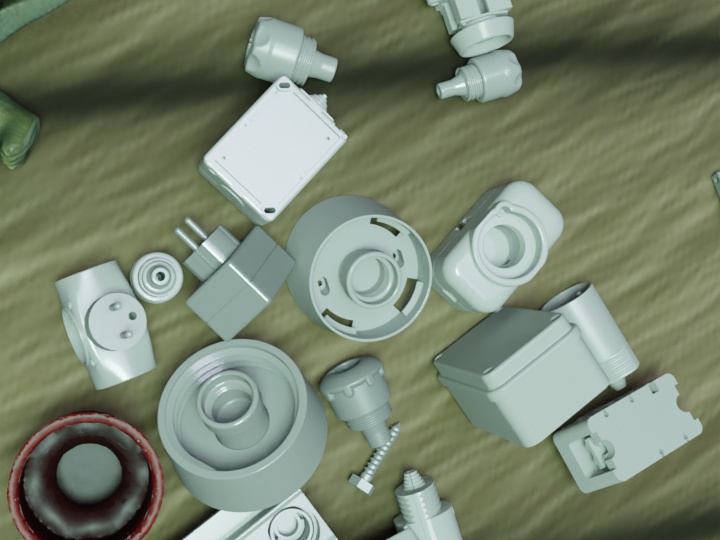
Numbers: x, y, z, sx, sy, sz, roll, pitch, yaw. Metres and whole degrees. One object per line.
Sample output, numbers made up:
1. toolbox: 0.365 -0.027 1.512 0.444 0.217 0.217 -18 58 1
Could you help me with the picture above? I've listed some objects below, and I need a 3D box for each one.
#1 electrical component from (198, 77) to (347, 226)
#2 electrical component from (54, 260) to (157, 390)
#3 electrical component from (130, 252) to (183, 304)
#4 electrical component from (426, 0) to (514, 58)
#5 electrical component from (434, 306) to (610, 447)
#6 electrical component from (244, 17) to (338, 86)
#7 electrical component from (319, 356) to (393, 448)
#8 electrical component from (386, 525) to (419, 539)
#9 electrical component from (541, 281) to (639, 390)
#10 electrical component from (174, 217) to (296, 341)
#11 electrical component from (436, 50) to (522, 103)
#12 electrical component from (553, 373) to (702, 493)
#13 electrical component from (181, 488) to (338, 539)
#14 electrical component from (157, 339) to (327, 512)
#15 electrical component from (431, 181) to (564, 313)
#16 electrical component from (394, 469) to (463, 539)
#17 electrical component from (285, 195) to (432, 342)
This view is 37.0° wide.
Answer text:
1. electrical component: -0.057 -0.084 0.740 0.062 0.061 0.096 43 79 -9
2. electrical component: -0.162 0.035 0.701 0.044 0.079 0.077 -22 94 -25
3. electrical component: -0.135 0.005 0.717 0.035 0.061 0.035 0 88 -14
4. electrical component: 0.084 -0.189 0.787 0.066 0.048 0.055 -16 85 -14
5. electrical component: 0.109 0.070 0.750 0.078 0.113 0.057 -37 100 -12
6. electrical component: -0.047 -0.149 0.753 0.062 0.043 0.043 16 85 -15
7. electrical component: 0.003 0.095 0.759 0.048 0.048 0.062 -27 102 -13
8. electrical component: 0.006 0.227 0.719 0.096 0.061 0.061 -17 59 -40
9. electrical component: 0.174 0.054 0.802 0.043 0.043 0.081 -34 97 -13
10. electrical component: -0.092 -0.005 0.720 0.077 0.065 0.047 44 115 -8
11. electrical component: 0.086 -0.139 0.791 0.061 0.035 0.035 -18 93 -12
12. electrical component: 0.194 0.121 0.790 0.089 0.056 0.050 -23 79 -29
13. electrical component: -0.082 0.197 0.724 0.121 0.063 0.078 -37 97 -12
14. electrical component: -0.080 0.096 0.702 0.108 0.060 0.108 -5 58 7
15. electrical component: 0.098 -0.016 0.777 0.054 0.059 0.095 43 79 -9
16. electrical component: 0.048 0.182 0.767 0.043 0.043 0.081 -18 92 -14
17. electrical component: 0.000 0.000 0.763 0.099 0.064 0.099 -4 102 -18
